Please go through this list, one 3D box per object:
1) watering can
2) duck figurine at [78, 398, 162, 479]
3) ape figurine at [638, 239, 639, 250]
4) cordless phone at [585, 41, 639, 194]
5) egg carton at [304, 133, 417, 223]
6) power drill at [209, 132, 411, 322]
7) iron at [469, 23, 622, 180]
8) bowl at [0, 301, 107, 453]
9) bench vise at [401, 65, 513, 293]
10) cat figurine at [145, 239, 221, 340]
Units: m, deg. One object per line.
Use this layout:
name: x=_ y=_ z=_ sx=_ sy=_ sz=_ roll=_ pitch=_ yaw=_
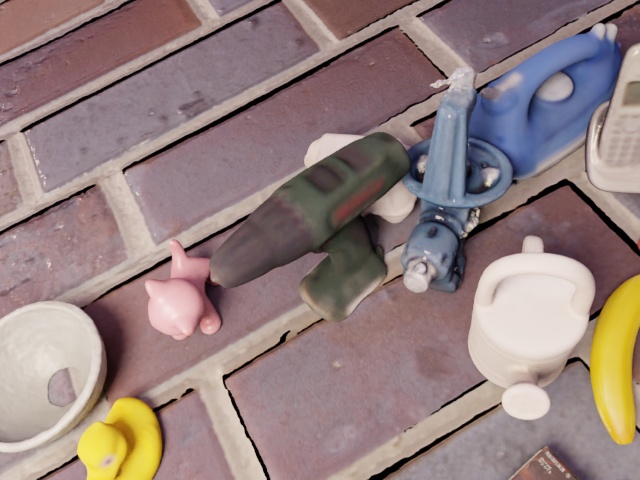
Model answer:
watering can: x=0.193 y=0.073 z=0.524 sx=0.101 sy=0.194 sz=0.172 roll=-13 pitch=59 yaw=4
duck figurine: x=-0.213 y=0.211 z=0.592 sx=0.077 sy=0.086 sz=0.104 roll=-4 pitch=60 yaw=9
ape figurine: x=0.376 y=-0.014 z=0.595 sx=0.078 sy=0.092 sz=0.076 roll=-19 pitch=59 yaw=1
cordless phone: x=0.370 y=-0.132 z=0.609 sx=0.147 sy=0.185 sz=0.094 roll=-1 pitch=61 yaw=11
egg carton: x=0.049 y=-0.076 z=0.710 sx=0.150 sy=0.069 sz=0.107 roll=6 pitch=62 yaw=15
power drill: x=0.005 y=0.002 z=0.594 sx=0.075 sy=0.209 sz=0.230 roll=38 pitch=74 yaw=27
iron: x=0.279 y=-0.186 z=0.683 sx=0.258 sy=0.142 sz=0.118 roll=-34 pitch=60 yaw=-8
bowl: x=-0.309 y=0.158 z=0.648 sx=0.167 sy=0.075 sz=0.167 roll=-5 pitch=60 yaw=9
bench vise: x=0.141 y=-0.053 z=0.590 sx=0.121 sy=0.220 sz=0.207 roll=-1 pitch=61 yaw=11
cat figurine: x=-0.158 y=0.060 z=0.648 sx=0.067 sy=0.118 sz=0.127 roll=-10 pitch=59 yaw=6
